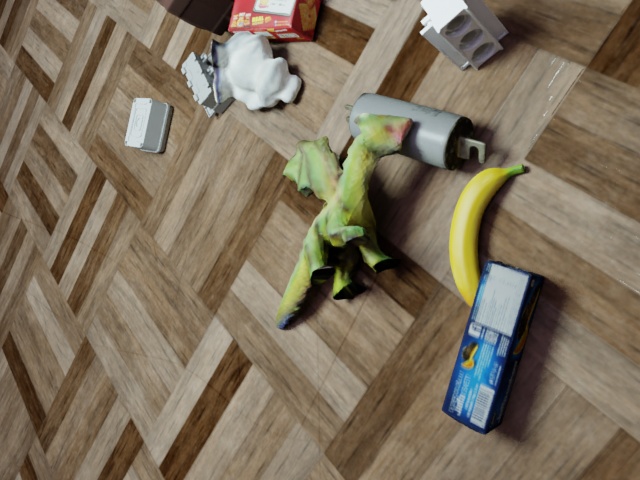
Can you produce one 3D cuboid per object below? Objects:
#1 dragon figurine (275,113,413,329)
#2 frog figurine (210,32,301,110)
[{"bbox_3d":[0.002,-0.040,0.797,0.122,0.247,0.403,7,-33,-38],"label":"dragon figurine"},{"bbox_3d":[-0.111,-0.308,0.948,0.159,0.136,0.124,5,12,3],"label":"frog figurine"}]
